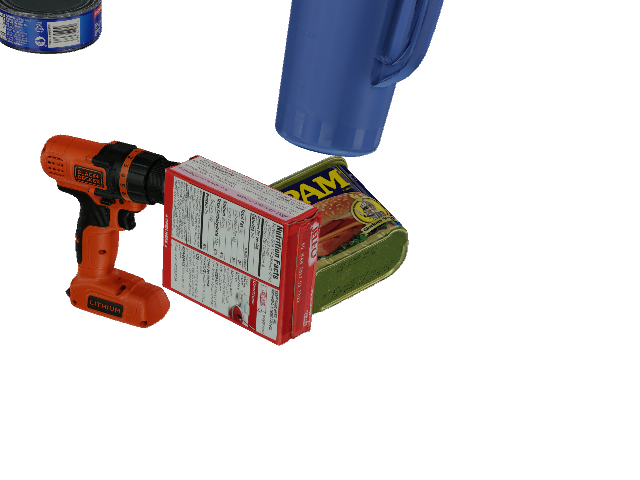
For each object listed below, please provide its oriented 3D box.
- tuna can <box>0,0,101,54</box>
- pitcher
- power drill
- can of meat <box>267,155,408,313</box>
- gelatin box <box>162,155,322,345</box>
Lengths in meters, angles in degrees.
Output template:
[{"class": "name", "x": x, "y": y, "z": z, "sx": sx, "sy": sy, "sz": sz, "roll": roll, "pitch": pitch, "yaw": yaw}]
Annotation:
[{"class": "tuna can", "x": -0.212, "y": -0.177, "z": 0.827, "sx": 0.086, "sy": 0.034, "sz": 0.086, "roll": 5, "pitch": 35, "yaw": -4}, {"class": "pitcher", "x": 0.036, "y": -0.206, "z": 1.036, "sx": 0.145, "sy": 0.243, "sz": 0.149, "roll": 12, "pitch": 19, "yaw": 0}, {"class": "power drill", "x": -0.193, "y": -0.008, "z": 1.076, "sx": 0.185, "sy": 0.188, "sz": 0.057, "roll": 15, "pitch": 30, "yaw": 22}, {"class": "can of meat", "x": 0.001, "y": -0.003, "z": 0.768, "sx": 0.102, "sy": 0.057, "sz": 0.084, "roll": -26, "pitch": 56, "yaw": -24}, {"class": "gelatin box", "x": -0.043, "y": 0.004, "z": 0.563, "sx": 0.089, "sy": 0.073, "sz": 0.030, "roll": 24, "pitch": 33, "yaw": 30}]
